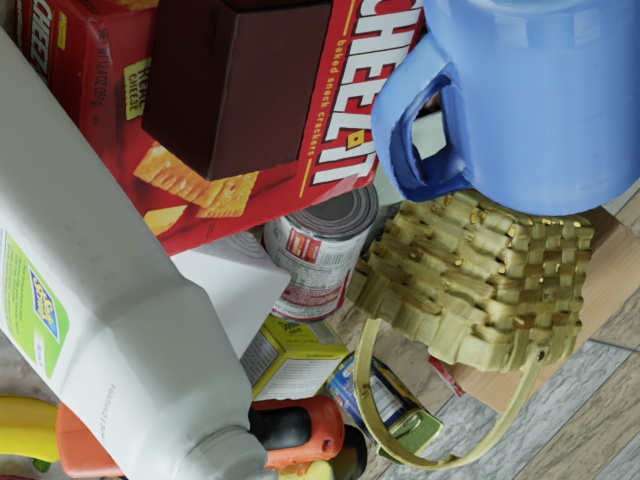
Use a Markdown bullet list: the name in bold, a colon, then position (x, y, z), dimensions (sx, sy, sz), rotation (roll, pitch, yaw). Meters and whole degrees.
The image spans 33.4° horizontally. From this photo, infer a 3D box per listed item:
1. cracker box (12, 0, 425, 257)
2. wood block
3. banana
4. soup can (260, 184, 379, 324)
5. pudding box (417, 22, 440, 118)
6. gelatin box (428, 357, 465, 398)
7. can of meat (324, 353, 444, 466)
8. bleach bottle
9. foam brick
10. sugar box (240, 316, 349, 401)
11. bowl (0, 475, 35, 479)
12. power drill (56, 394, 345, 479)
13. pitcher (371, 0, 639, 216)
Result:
- **cracker box**: position (-0.048, -0.078, 0.549), dimensions (0.213, 0.072, 0.164), rotation (-21, 143, -35)
- **wood block**: position (0.205, 0.055, 1.005), dimensions (0.206, 0.090, 0.090), rotation (-48, 132, 9)
- **banana**: position (-0.209, 0.122, 0.653), dimensions (0.070, 0.037, 0.197), rotation (-48, 151, 9)
- **soup can**: position (-0.005, 0.001, 0.701), dimensions (0.068, 0.068, 0.102), rotation (-26, 155, -28)
- **pudding box**: position (0.079, -0.125, 0.679), dimensions (0.113, 0.039, 0.090), rotation (-18, 143, -37)
- **gelatin box**: position (0.157, 0.123, 1.123), dimensions (0.073, 0.030, 0.089), rotation (-43, 152, -2)
- **can of meat**: position (0.059, 0.153, 0.983), dimensions (0.057, 0.084, 0.102), rotation (-44, 152, 2)
- **bleach bottle**: position (-0.101, 0.010, 0.412), dimensions (0.068, 0.251, 0.103), rotation (-25, 147, -29)
- **foam brick**: position (-0.036, -0.072, 0.446), dimensions (0.051, 0.053, 0.078), rotation (-17, 134, -39)
- **sugar box**: position (-0.061, 0.137, 0.853), dimensions (0.176, 0.048, 0.093), rotation (-50, 150, 20)
- **bowl**: position (-0.233, 0.238, 0.718), dimensions (0.161, 0.055, 0.162), rotation (-19, 130, -24)
- **power drill**: position (-0.093, 0.128, 0.703), dimensions (0.185, 0.057, 0.187), rotation (-12, 165, 16)
- **pitcher**: position (0.104, -0.102, 0.530), dimensions (0.242, 0.145, 0.149), rotation (49, 55, -69)
